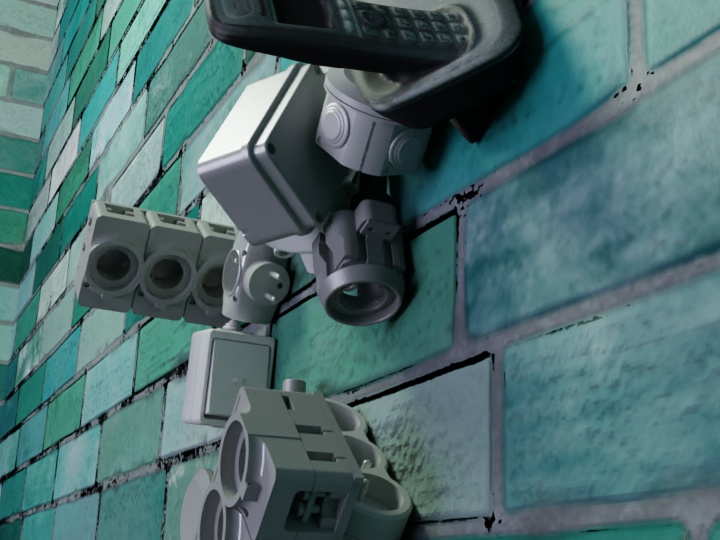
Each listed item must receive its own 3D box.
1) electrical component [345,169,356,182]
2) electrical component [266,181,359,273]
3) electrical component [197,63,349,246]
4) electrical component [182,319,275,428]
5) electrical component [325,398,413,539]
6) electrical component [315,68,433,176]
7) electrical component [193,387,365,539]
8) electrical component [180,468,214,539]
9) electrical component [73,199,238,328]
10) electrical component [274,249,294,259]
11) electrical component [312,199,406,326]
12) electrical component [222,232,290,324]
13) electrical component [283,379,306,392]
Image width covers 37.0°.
[{"bbox_3d":[-0.040,-0.062,0.850,0.077,0.044,0.079,176,103,-66],"label":"electrical component"},{"bbox_3d":[-0.030,-0.024,0.795,0.077,0.043,0.079,-3,117,40],"label":"electrical component"},{"bbox_3d":[-0.051,-0.081,0.741,0.057,0.078,0.113,-14,35,32],"label":"electrical component"},{"bbox_3d":[-0.112,0.088,0.929,0.061,0.062,0.096,165,113,-64],"label":"electrical component"},{"bbox_3d":[-0.017,0.149,0.702,0.138,0.052,0.073,-127,51,-59],"label":"electrical component"},{"bbox_3d":[0.012,-0.100,0.707,0.080,0.080,0.051,-115,36,-53],"label":"electrical component"},{"bbox_3d":[-0.061,0.157,0.652,0.089,0.062,0.150,-124,48,-57],"label":"electrical component"},{"bbox_3d":[-0.119,0.210,0.910,0.080,0.051,0.080,-170,90,-66],"label":"electrical component"},{"bbox_3d":[-0.187,-0.004,1.025,0.061,0.150,0.089,-132,56,-63],"label":"electrical component"},{"bbox_3d":[-0.065,-0.040,0.898,0.043,0.043,0.062,130,141,-49],"label":"electrical component"},{"bbox_3d":[0.000,0.000,0.720,0.078,0.058,0.057,126,149,-44],"label":"electrical component"},{"bbox_3d":[-0.085,0.008,0.923,0.079,0.044,0.077,24,103,63],"label":"electrical component"},{"bbox_3d":[-0.050,0.114,0.805,0.043,0.043,0.062,144,133,-58],"label":"electrical component"}]
